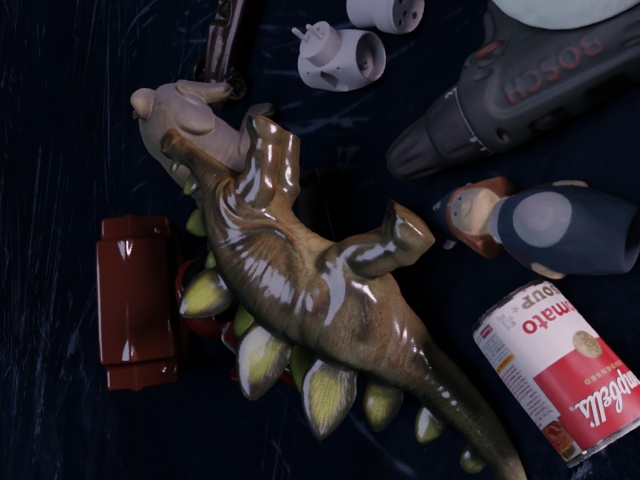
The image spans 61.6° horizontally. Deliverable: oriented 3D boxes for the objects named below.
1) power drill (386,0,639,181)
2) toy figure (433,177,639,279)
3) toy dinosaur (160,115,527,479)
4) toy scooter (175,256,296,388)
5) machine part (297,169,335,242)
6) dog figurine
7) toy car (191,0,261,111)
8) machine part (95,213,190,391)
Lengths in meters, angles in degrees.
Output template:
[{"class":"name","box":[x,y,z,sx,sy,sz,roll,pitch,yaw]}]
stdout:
[{"class":"power drill","box":[0.124,-0.167,0.385,0.232,0.086,0.207,-16,75,43]},{"class":"toy figure","box":[0.142,-0.015,0.384,0.155,0.057,0.064,14,58,46]},{"class":"toy dinosaur","box":[0.010,0.049,0.452,0.472,0.105,0.198,38,102,20]},{"class":"toy scooter","box":[-0.088,0.100,0.585,0.184,0.075,0.135,42,147,-2]},{"class":"machine part","box":[-0.001,-0.002,0.543,0.084,0.039,0.138,-14,81,51]},{"class":"dog figurine","box":[-0.123,-0.058,0.580,0.121,0.172,0.190,-24,66,55]},{"class":"toy car","box":[-0.108,-0.258,0.645,0.089,0.053,0.202,37,115,37]},{"class":"machine part","box":[-0.211,0.077,0.665,0.201,0.087,0.201,136,128,-77]}]
